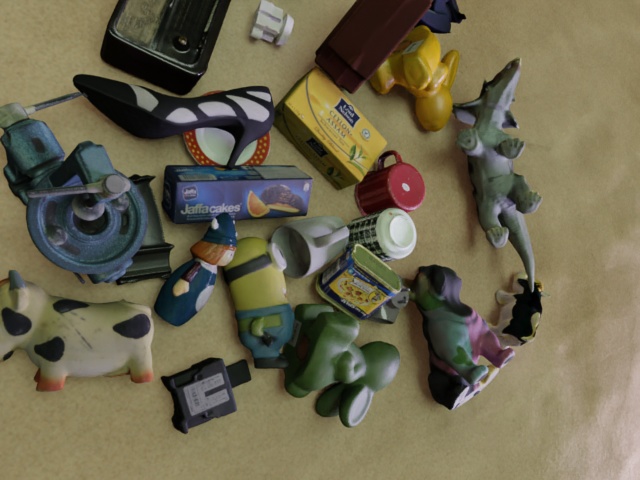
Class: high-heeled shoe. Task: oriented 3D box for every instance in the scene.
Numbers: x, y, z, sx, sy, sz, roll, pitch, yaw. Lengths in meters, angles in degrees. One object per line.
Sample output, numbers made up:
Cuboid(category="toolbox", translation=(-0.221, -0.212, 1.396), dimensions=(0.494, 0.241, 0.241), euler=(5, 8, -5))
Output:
Cuboid(category="high-heeled shoe", translation=(-0.176, -0.193, 0.707), dimensions=(0.248, 0.086, 0.145), euler=(27, 67, -25))

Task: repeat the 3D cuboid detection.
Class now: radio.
Cuboid(category="radio", translation=(-0.199, -0.325, 0.741), dimensions=(0.131, 0.073, 0.229), euler=(24, 70, -26))

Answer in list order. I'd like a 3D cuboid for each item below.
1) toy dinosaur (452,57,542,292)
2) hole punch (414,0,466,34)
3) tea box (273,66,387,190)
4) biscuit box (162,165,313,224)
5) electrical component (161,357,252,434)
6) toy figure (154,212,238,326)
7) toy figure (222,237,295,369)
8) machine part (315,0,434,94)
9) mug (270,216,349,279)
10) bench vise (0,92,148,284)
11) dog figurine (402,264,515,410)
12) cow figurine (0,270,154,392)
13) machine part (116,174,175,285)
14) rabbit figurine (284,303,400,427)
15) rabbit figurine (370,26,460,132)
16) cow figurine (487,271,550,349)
Cuboid(category="toy dinosaur", translation=(0.331, -0.118, 1.001), dimensions=(0.192, 0.131, 0.404), euler=(-53, 132, -65))
Cuboid(category="hole punch", translation=(0.182, -0.418, 0.968), dimensions=(0.092, 0.142, 0.115), euler=(-41, 123, -3))
Cuboid(category="tea box", translation=(0.013, -0.172, 0.847), dimensions=(0.169, 0.068, 0.098), euler=(42, 63, -18))
Cuboid(category="biscuit box", translation=(-0.112, -0.065, 0.742), dimensions=(0.202, 0.059, 0.062), euler=(-5, 119, -31))
Cuboid(category="electrical component", translation=(-0.138, 0.192, 0.697), dimensions=(0.119, 0.048, 0.074), euler=(-12, 88, -31))
Cuboid(category="toy figure", translation=(-0.152, 0.036, 0.689), dimensions=(0.057, 0.064, 0.154), euler=(36, 88, -23))
Cuboid(category="toy figure", translation=(-0.083, 0.084, 0.733), dimensions=(0.089, 0.082, 0.180), euler=(-2, 84, -34))
Cuboid(category="machine part", translation=(0.082, -0.331, 0.822), dimensions=(0.087, 0.201, 0.201), euler=(37, 19, -13))
Cuboid(category="mug", translation=(-0.002, -0.002, 0.789), dimensions=(0.107, 0.109, 0.080), euler=(-26, 90, -46))
Cuboid(category="bench vise", translation=(-0.254, -0.058, 0.559), dimensions=(0.129, 0.241, 0.223), euler=(-22, 97, -34))
Cuboid(category="dog figurine", translation=(0.201, 0.147, 0.891), dimensions=(0.108, 0.191, 0.219), euler=(-18, 56, -30))
Cuboid(category="cow figurine", translation=(-0.286, 0.099, 0.602), dimensions=(0.195, 0.085, 0.127), euler=(5, 84, -29))
Cuboid(category="machine part", translation=(-0.232, -0.015, 0.683), dimensions=(0.084, 0.039, 0.138), euler=(-5, 87, -27))
Cuboid(category="rabbit figurine", translation=(0.043, 0.181, 0.767), dimensions=(0.170, 0.121, 0.159), euler=(19, 78, -26))
Cuboid(category="rabbit figurine", translation=(0.184, -0.281, 0.965), dimensions=(0.173, 0.122, 0.162), euler=(56, 48, -27))
Cuboid(category="cow figurine", translation=(0.379, 0.120, 1.002), dimensions=(0.068, 0.098, 0.167), euler=(39, 63, -13))
